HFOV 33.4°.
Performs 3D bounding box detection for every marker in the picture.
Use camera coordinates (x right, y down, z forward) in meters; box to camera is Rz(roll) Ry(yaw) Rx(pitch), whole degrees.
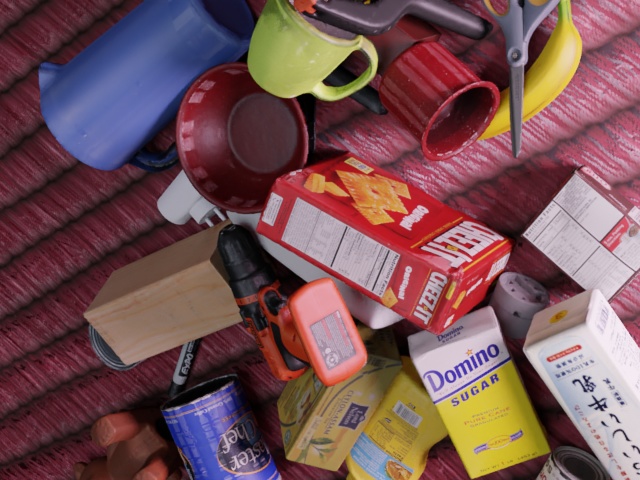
[{"bbox_3d":[-0.169,0.152,1.339,0.020,0.020,0.121,30,117,18],"label":"marker"}]

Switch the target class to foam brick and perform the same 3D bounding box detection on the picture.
[{"bbox_3d":[0.077,-0.196,1.063,0.053,0.078,0.051,40,118,13],"label":"foam brick"}]

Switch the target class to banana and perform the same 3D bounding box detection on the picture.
[{"bbox_3d":[0.187,-0.145,1.045,0.198,0.037,0.070,-41,60,30],"label":"banana"}]

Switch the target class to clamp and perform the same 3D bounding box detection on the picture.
[{"bbox_3d":[-0.014,-0.175,1.144,0.120,0.039,0.171,-37,83,27],"label":"clamp"},{"bbox_3d":[0.063,-0.255,0.996,0.036,0.209,0.164,-16,90,58],"label":"clamp"}]

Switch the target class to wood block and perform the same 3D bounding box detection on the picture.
[{"bbox_3d":[-0.164,0.063,1.256,0.206,0.090,0.090,-23,115,32],"label":"wood block"}]

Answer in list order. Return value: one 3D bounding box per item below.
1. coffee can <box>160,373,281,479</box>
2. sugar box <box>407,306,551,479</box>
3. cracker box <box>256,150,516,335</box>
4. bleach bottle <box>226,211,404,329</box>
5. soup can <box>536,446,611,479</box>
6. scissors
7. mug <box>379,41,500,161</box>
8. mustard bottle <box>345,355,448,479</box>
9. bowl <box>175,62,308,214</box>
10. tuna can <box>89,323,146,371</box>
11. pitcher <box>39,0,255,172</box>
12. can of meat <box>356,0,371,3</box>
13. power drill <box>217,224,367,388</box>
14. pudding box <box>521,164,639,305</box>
[{"bbox_3d":[-0.120,0.246,1.292,0.103,0.102,0.140,-20,95,32],"label":"coffee can"},{"bbox_3d":[0.164,0.159,1.092,0.093,0.048,0.176,-22,121,11],"label":"sugar box"},{"bbox_3d":[0.069,-0.006,1.074,0.214,0.163,0.072,29,116,19],"label":"cracker box"},{"bbox_3d":[-0.008,0.001,1.170,0.251,0.102,0.068,33,116,26],"label":"bleach bottle"},{"bbox_3d":[0.252,0.275,1.115,0.068,0.068,0.102,31,117,18],"label":"soup can"},{"bbox_3d":[0.201,-0.186,1.002,0.096,0.016,0.202,-18,80,32],"label":"scissors"},{"bbox_3d":[0.111,-0.129,1.031,0.082,0.093,0.117,50,160,30],"label":"mug"},{"bbox_3d":[0.080,0.228,1.201,0.096,0.058,0.192,36,119,13],"label":"mustard bottle"},{"bbox_3d":[-0.074,-0.111,1.144,0.162,0.055,0.162,7,105,25],"label":"bowl"},{"bbox_3d":[-0.252,0.122,1.368,0.086,0.033,0.086,9,109,27],"label":"tuna can"},{"bbox_3d":[-0.181,-0.186,1.190,0.243,0.149,0.145,-33,71,29],"label":"pitcher"},{"bbox_3d":[0.032,-0.242,1.070,0.057,0.083,0.102,27,116,19],"label":"can of meat"},{"bbox_3d":[-0.034,0.070,1.096,0.184,0.057,0.188,65,161,-14],"label":"power drill"},{"bbox_3d":[0.267,-0.004,1.040,0.113,0.039,0.090,44,122,13],"label":"pudding box"}]
